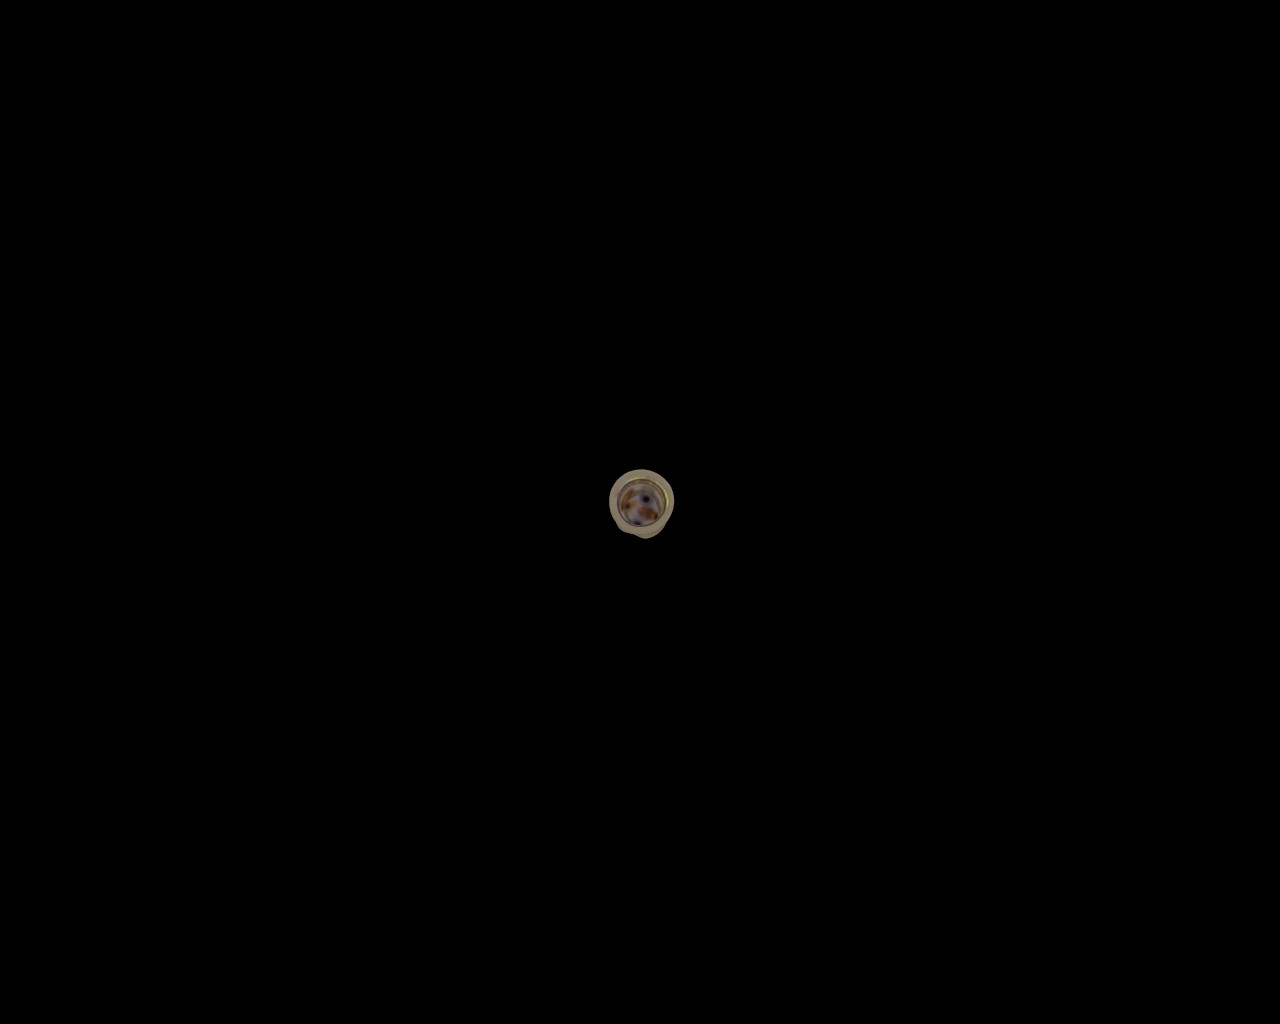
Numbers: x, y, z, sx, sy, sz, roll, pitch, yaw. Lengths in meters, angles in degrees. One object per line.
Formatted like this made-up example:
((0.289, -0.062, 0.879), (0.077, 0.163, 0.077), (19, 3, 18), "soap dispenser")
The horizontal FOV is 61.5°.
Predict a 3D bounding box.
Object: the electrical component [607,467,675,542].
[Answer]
((0.001, -0.003, 0.650), (0.040, 0.040, 0.046), (0, -12, 0), "electrical component")
